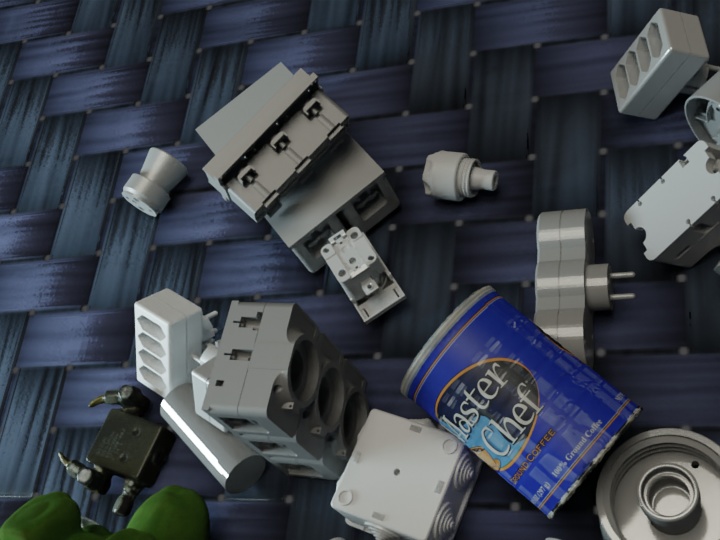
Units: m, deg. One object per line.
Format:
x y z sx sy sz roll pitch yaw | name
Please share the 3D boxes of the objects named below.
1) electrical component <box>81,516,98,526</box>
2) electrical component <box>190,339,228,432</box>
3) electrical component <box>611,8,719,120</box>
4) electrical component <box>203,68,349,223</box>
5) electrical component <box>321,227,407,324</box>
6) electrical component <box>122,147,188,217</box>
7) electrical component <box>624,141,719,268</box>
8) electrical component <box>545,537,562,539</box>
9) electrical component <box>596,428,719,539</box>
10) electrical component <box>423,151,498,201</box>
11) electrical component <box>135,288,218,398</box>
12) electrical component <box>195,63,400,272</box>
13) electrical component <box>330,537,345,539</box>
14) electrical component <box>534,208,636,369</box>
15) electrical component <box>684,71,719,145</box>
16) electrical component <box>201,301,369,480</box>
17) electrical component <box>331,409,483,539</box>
-0.230 0.241 0.883 0.057 0.058 0.078 -49 55 -6 | electrical component
-0.110 0.083 0.909 0.076 0.047 0.083 27 42 33 | electrical component
0.268 -0.169 0.908 0.076 0.083 0.047 7 57 -17 | electrical component
-0.069 -0.105 0.931 0.063 0.078 0.121 42 82 6 | electrical component
0.000 0.000 0.922 0.042 0.063 0.081 -34 54 0 | electrical component
-0.204 -0.087 1.070 0.045 0.045 0.055 22 73 31 | electrical component
0.260 -0.048 0.828 0.089 0.056 0.050 -50 46 35 | electrical component
0.121 0.226 0.751 0.079 0.044 0.077 13 68 28 | electrical component
0.215 0.161 0.739 0.108 0.060 0.108 -10 59 17 | electrical component
0.090 -0.081 0.944 0.062 0.043 0.043 8 65 25 | electrical component
-0.155 0.059 0.953 0.047 0.083 0.076 27 36 33 | electrical component
-0.058 -0.096 1.004 0.105 0.060 0.186 -39 54 -2 | electrical component
-0.019 0.240 0.781 0.051 0.080 0.080 29 75 27 | electrical component
0.179 0.014 0.845 0.074 0.052 0.138 -4 61 20 | electrical component
0.302 -0.110 0.839 0.099 0.099 0.064 32 71 34 | electrical component
-0.050 0.096 0.833 0.062 0.150 0.089 1 62 24 | electrical component
0.036 0.161 0.823 0.100 0.048 0.099 14 69 28 | electrical component
